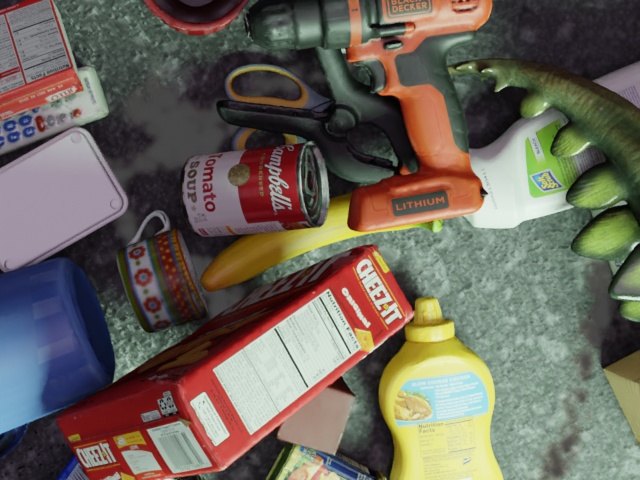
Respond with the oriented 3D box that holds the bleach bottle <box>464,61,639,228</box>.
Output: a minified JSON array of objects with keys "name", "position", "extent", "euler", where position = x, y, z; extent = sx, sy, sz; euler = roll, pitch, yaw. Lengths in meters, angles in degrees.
[{"name":"bleach bottle","position":[0.206,-0.080,0.886],"extent":[0.251,0.068,0.102],"euler":[-19,84,-1]}]

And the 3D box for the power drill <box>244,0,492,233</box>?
[{"name":"power drill","position":[0.045,-0.103,0.796],"extent":[0.184,0.057,0.188],"euler":[-9,99,-4]}]

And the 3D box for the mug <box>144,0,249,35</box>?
[{"name":"mug","position":[-0.085,-0.205,0.838],"extent":[0.117,0.081,0.093],"euler":[2,93,-6]}]

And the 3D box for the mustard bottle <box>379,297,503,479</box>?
[{"name":"mustard bottle","position":[0.098,0.143,0.890],"extent":[0.096,0.058,0.191],"euler":[-7,95,-6]}]

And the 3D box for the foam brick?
[{"name":"foam brick","position":[-0.008,0.135,0.869],"extent":[0.051,0.078,0.053],"euler":[19,92,-8]}]

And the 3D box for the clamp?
[{"name":"clamp","position":[0.017,-0.109,0.850],"extent":[0.171,0.039,0.120],"euler":[28,118,-14]}]

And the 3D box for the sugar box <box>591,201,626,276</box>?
[{"name":"sugar box","position":[0.329,-0.022,0.910],"extent":[0.176,0.048,0.093],"euler":[-22,95,-5]}]

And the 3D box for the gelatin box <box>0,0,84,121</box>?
[{"name":"gelatin box","position":[-0.231,-0.143,0.834],"extent":[0.073,0.030,0.089],"euler":[-21,62,-4]}]

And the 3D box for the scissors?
[{"name":"scissors","position":[0.013,-0.090,0.889],"extent":[0.201,0.016,0.096],"euler":[16,93,-6]}]

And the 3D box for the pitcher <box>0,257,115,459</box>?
[{"name":"pitcher","position":[-0.282,0.108,0.813],"extent":[0.243,0.149,0.145],"euler":[-19,84,-2]}]

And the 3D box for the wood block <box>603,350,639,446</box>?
[{"name":"wood block","position":[0.362,0.107,0.899],"extent":[0.206,0.091,0.090],"euler":[-27,96,-4]}]

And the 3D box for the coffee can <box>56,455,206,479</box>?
[{"name":"coffee can","position":[-0.171,0.222,0.845],"extent":[0.103,0.103,0.140],"euler":[36,89,-7]}]

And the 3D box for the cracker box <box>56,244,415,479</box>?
[{"name":"cracker box","position":[-0.060,0.090,0.771],"extent":[0.213,0.164,0.072],"euler":[-33,97,-42]}]

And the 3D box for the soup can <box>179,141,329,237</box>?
[{"name":"soup can","position":[-0.051,-0.039,0.843],"extent":[0.102,0.068,0.068],"euler":[-5,94,19]}]

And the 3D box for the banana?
[{"name":"banana","position":[-0.003,-0.006,0.867],"extent":[0.198,0.069,0.037],"euler":[-17,109,2]}]

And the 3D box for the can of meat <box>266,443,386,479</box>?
[{"name":"can of meat","position":[-0.006,0.221,0.886],"extent":[0.084,0.057,0.102],"euler":[28,90,-5]}]
